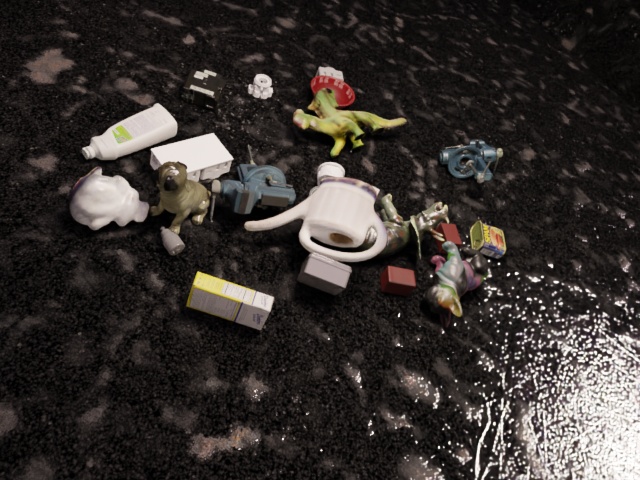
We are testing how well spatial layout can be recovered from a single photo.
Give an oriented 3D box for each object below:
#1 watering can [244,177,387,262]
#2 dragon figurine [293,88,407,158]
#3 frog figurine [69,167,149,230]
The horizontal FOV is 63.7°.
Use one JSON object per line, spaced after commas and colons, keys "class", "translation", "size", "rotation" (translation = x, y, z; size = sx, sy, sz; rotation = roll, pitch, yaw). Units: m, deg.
{"class": "watering can", "translation": [0.004, -0.065, 1.286], "size": [0.348, 0.101, 0.229], "rotation": [15, 59, 9]}
{"class": "dragon figurine", "translation": [0.079, -0.406, 1.661], "size": [0.415, 0.120, 0.245], "rotation": [-27, 75, -37]}
{"class": "frog figurine", "translation": [-0.483, -0.080, 1.183], "size": [0.159, 0.122, 0.138], "rotation": [33, 80, -7]}
